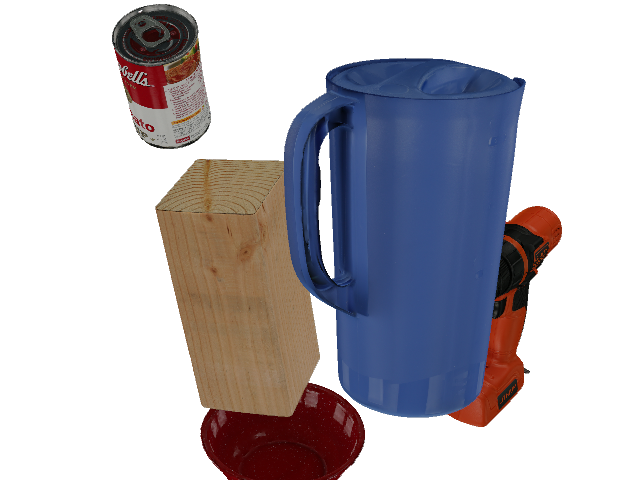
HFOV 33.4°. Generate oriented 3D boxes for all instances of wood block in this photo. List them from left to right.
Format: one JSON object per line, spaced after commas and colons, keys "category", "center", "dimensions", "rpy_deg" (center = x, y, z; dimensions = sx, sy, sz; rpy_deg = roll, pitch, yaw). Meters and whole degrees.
{"category": "wood block", "center": [-0.067, 0.042, 0.926], "dimensions": [0.090, 0.206, 0.090], "rpy_deg": [3, 33, 20]}

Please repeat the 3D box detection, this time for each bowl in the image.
{"category": "bowl", "center": [-0.037, 0.208, 1.059], "dimensions": [0.162, 0.055, 0.162], "rpy_deg": [1, 30, -1]}

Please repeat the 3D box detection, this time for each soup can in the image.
{"category": "soup can", "center": [-0.128, -0.133, 0.875], "dimensions": [0.068, 0.068, 0.102], "rpy_deg": [0, -36, 2]}

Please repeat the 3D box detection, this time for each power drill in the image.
{"category": "power drill", "center": [0.158, 0.075, 0.978], "dimensions": [0.057, 0.188, 0.184], "rpy_deg": [24, 32, 27]}

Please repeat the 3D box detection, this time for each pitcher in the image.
{"category": "pitcher", "center": [0.059, -0.001, 0.749], "dimensions": [0.149, 0.243, 0.145], "rpy_deg": [4, 20, 10]}
